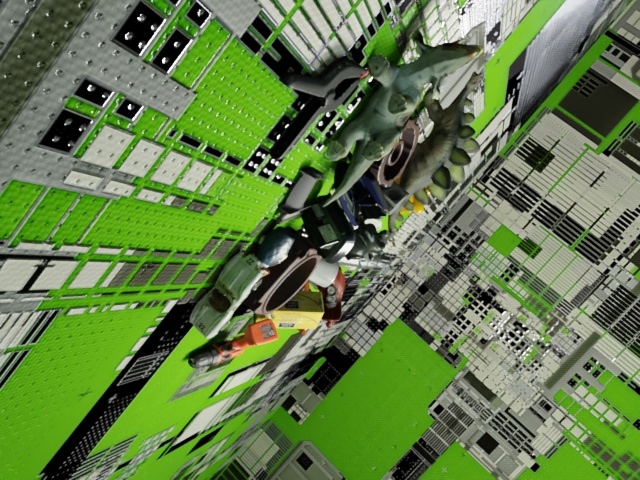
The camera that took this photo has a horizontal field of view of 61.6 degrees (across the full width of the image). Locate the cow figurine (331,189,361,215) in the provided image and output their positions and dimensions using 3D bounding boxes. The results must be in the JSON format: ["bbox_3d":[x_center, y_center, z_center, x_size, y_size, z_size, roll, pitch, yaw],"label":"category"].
[{"bbox_3d":[0.070,-0.094,1.322,0.098,0.068,0.167,-48,167,-24],"label":"cow figurine"}]

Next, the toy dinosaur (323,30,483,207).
[{"bbox_3d":[0.132,-0.241,1.039,0.192,0.131,0.404,-29,162,-50],"label":"toy dinosaur"}]

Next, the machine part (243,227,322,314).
[{"bbox_3d":[-0.093,0.077,1.252,0.201,0.087,0.201,-48,164,1],"label":"machine part"}]

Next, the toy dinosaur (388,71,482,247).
[{"bbox_3d":[0.272,-0.202,1.352,0.105,0.199,0.471,-16,143,-57],"label":"toy dinosaur"}]

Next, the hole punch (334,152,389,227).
[{"bbox_3d":[0.076,-0.107,1.165,0.092,0.116,0.142,-34,133,2],"label":"hole punch"}]

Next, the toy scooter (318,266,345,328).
[{"bbox_3d":[0.029,0.162,1.490,0.183,0.075,0.135,91,2,-46],"label":"toy scooter"}]

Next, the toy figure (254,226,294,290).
[{"bbox_3d":[-0.118,0.041,1.129,0.154,0.064,0.057,-48,161,7],"label":"toy figure"}]

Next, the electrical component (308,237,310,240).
[{"bbox_3d":[-0.003,-0.004,1.364,0.094,0.021,0.063,-49,-154,-16],"label":"electrical component"}]

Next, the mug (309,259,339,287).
[{"bbox_3d":[-0.017,0.058,1.405,0.107,0.110,0.081,27,121,-30],"label":"mug"}]

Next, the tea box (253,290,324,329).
[{"bbox_3d":[-0.084,0.180,1.392,0.170,0.068,0.098,2,143,-14],"label":"tea box"}]

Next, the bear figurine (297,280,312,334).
[{"bbox_3d":[-0.052,0.162,1.510,0.120,0.132,0.195,-57,178,-34],"label":"bear figurine"}]

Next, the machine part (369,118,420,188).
[{"bbox_3d":[0.163,-0.208,1.246,0.179,0.056,0.179,-46,154,-31],"label":"machine part"}]

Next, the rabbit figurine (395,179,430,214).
[{"bbox_3d":[0.235,-0.148,1.528,0.173,0.162,0.121,-57,168,-60],"label":"rabbit figurine"}]

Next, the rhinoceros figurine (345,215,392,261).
[{"bbox_3d":[0.115,0.000,1.350,0.073,0.112,0.190,-53,162,28],"label":"rhinoceros figurine"}]

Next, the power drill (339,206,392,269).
[{"bbox_3d":[0.118,-0.007,1.488,0.232,0.086,0.207,3,133,-18],"label":"power drill"}]

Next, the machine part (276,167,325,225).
[{"bbox_3d":[-0.039,-0.089,1.079,0.084,0.039,0.138,-21,152,-43],"label":"machine part"}]

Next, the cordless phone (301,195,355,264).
[{"bbox_3d":[0.016,0.000,1.225,0.089,0.147,0.184,-24,153,-10],"label":"cordless phone"}]

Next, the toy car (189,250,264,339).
[{"bbox_3d":[-0.189,0.111,1.089,0.201,0.073,0.056,-52,165,15],"label":"toy car"}]
